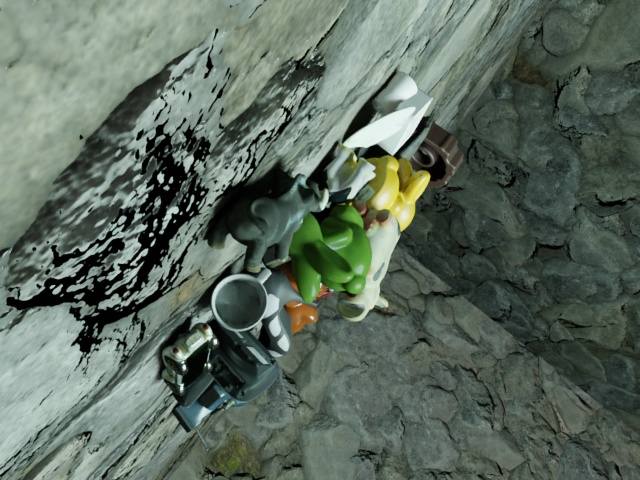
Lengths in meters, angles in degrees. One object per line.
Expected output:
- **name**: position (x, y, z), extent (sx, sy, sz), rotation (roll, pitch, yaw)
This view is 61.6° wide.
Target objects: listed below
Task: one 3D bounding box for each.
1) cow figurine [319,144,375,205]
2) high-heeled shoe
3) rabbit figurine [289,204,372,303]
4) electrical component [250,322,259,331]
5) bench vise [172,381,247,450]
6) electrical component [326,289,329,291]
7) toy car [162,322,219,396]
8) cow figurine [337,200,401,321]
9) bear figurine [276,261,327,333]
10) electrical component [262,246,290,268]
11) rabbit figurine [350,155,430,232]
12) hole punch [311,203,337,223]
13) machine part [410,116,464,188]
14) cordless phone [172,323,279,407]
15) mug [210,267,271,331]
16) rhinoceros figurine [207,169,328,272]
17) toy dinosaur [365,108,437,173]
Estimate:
- **cow figurine**: position (0.039, -0.093, 0.885), extent (0.098, 0.068, 0.167), rotation (-53, 175, 2)
- **high-heeled shoe**: position (-0.109, 0.135, 0.953), extent (0.248, 0.145, 0.086), rotation (-50, -154, 42)
- **rabbit figurine**: position (-0.012, 0.015, 0.783), extent (0.121, 0.159, 0.170), rotation (-35, 137, 25)
- **electrical component**: position (-0.136, 0.143, 1.066), extent (0.074, 0.048, 0.119), rotation (-54, 172, 25)
- **bench vise**: position (-0.226, 0.357, 1.285), extent (0.240, 0.129, 0.223), rotation (-28, 155, -53)
- **electrical component**: position (0.009, 0.023, 1.105), extent (0.134, 0.115, 0.058), rotation (-57, 175, 35)
- **toy car**: position (-0.206, 0.185, 0.834), extent (0.073, 0.056, 0.201), rotation (-39, 166, -32)
- **cow figurine**: position (0.079, 0.043, 0.912), extent (0.127, 0.086, 0.195), rotation (25, 84, -57)
- **bear figurine**: position (-0.032, 0.115, 1.062), extent (0.120, 0.132, 0.195), rotation (-44, 142, -53)
- **electrical component**: position (-0.064, 0.013, 0.909), extent (0.078, 0.045, 0.102), rotation (-23, 169, 1)
- **rabbit figurine**: position (0.127, -0.084, 1.023), extent (0.162, 0.122, 0.173), rotation (-49, 134, 0)
- **hole punch**: position (-0.002, -0.003, 0.966), extent (0.142, 0.092, 0.115), rotation (-88, 175, -57)
- **machine part**: position (0.234, -0.197, 1.202), extent (0.056, 0.179, 0.179), rotation (-51, 173, -21)
- **cordless phone**: position (-0.176, 0.245, 0.948), extent (0.184, 0.147, 0.088), rotation (-51, 160, 7)
- **mug**: position (-0.120, 0.086, 0.816), extent (0.109, 0.081, 0.107), rotation (-55, -174, -18)
- **rhinoceros figurine**: position (-0.056, -0.033, 0.647), extent (0.190, 0.073, 0.112), rotation (-31, 148, -64)
- **toy dinosaur**: position (0.103, -0.097, 1.132), extent (0.192, 0.131, 0.404), rotation (-45, 164, -44)
